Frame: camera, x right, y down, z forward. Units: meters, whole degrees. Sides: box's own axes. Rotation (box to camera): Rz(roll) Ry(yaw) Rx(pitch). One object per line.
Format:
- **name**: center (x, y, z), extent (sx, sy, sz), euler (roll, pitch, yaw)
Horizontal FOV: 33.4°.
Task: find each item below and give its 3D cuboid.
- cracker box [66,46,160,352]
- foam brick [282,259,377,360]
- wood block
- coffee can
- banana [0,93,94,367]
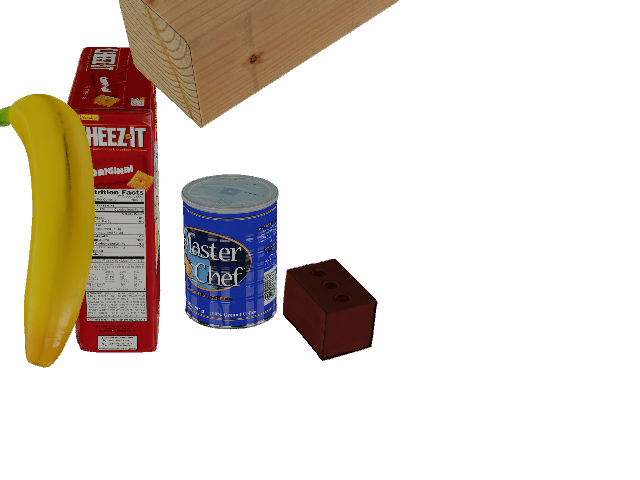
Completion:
- **cracker box**: center (-0.172, -0.037, 0.898), extent (0.072, 0.214, 0.164), euler (-1, 27, -8)
- **foam brick**: center (0.007, 0.060, 0.944), extent (0.052, 0.051, 0.078), euler (-13, 35, -26)
- **wood block**: center (-0.037, -0.188, 0.795), extent (0.205, 0.090, 0.091), euler (-36, -28, -21)
- **coffee can**: center (-0.097, 0.011, 1.156), extent (0.103, 0.140, 0.103), euler (1, 23, -1)
- **banana**: center (-0.159, -0.023, 0.633), extent (0.037, 0.198, 0.070), euler (11, -44, -35)
